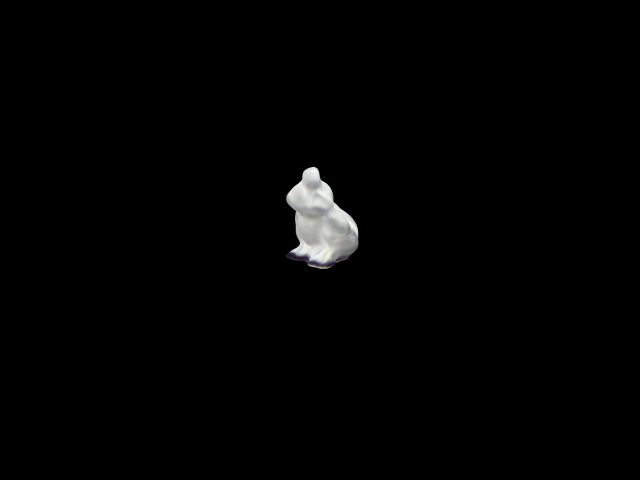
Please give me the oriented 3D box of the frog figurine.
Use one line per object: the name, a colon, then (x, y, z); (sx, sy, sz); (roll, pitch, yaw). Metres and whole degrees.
frog figurine: (0.003, -0.043, 0.850); (0.123, 0.158, 0.138); (-3, 13, -16)
